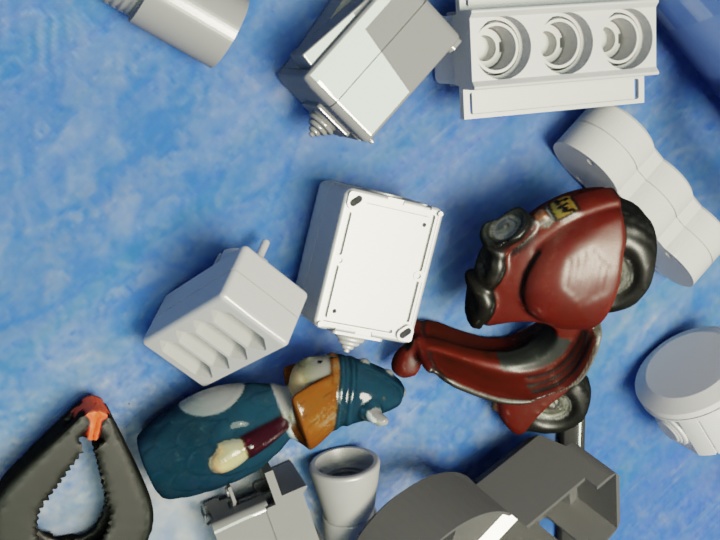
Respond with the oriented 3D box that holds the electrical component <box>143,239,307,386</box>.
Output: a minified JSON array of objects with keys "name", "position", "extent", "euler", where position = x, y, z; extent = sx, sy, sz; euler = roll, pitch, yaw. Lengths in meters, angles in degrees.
[{"name":"electrical component","position":[-0.071,0.013,0.611],"extent":[0.047,0.083,0.075],"euler":[39,48,-22]}]

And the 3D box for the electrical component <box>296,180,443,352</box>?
[{"name":"electrical component","position":[0.000,0.000,0.636],"extent":[0.062,0.061,0.096],"euler":[11,96,-22]}]

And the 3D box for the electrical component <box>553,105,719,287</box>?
[{"name":"electrical component","position":[0.172,-0.035,0.695],"extent":[0.073,0.052,0.138],"euler":[-48,112,-6]}]

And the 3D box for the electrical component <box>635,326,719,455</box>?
[{"name":"electrical component","position":[0.232,0.081,0.726],"extent":[0.080,0.080,0.051],"euler":[-41,117,-8]}]

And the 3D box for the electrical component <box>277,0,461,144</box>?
[{"name":"electrical component","position":[-0.003,-0.118,0.610],"extent":[0.061,0.062,0.096],"euler":[43,85,-22]}]

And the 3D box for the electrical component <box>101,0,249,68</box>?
[{"name":"electrical component","position":[-0.105,-0.147,0.577],"extent":[0.081,0.043,0.043],"euler":[27,90,-22]}]

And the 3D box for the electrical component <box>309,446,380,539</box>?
[{"name":"electrical component","position":[-0.007,0.149,0.674],"extent":[0.044,0.044,0.065],"euler":[-11,109,-18]}]

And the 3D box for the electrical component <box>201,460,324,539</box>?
[{"name":"electrical component","position":[-0.060,0.155,0.655],"extent":[0.064,0.042,0.081],"euler":[-21,106,-11]}]

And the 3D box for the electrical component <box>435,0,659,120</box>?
[{"name":"electrical component","position":[0.110,-0.136,0.647],"extent":[0.121,0.063,0.078],"euler":[-8,103,-18]}]
